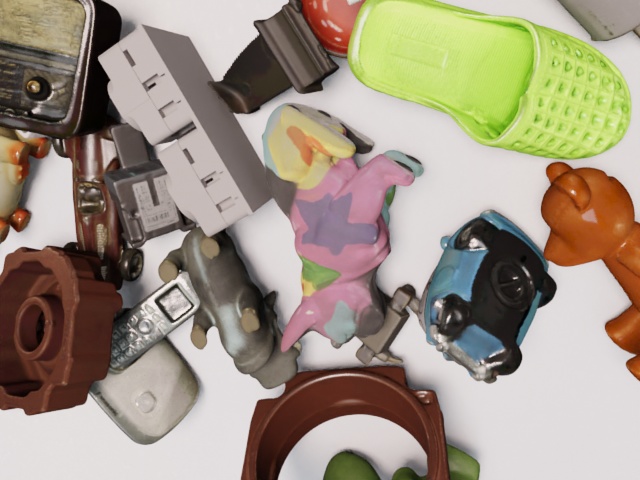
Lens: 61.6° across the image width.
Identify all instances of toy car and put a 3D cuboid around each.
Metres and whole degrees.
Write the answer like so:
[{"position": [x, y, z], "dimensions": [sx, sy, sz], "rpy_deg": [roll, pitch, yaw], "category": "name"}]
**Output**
[{"position": [0.149, 0.059, 0.525], "dimensions": [0.109, 0.161, 0.103], "rpy_deg": [36, 152, -9], "category": "toy car"}, {"position": [-0.246, -0.037, 0.594], "dimensions": [0.089, 0.053, 0.202], "rpy_deg": [6, 104, 4], "category": "toy car"}]

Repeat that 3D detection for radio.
[{"position": [-0.311, -0.175, 0.489], "dimensions": [0.230, 0.073, 0.131], "rpy_deg": [12, 104, -2], "category": "radio"}]

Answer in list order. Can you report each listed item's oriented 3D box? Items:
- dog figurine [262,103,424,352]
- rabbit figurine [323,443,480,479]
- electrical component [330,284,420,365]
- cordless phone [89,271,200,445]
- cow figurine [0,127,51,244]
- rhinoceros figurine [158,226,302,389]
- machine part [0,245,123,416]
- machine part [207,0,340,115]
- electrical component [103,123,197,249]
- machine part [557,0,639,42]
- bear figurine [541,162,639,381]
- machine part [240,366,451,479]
[{"position": [-0.001, -0.002, 0.530], "dimensions": [0.192, 0.108, 0.219], "rpy_deg": [28, 106, 4], "category": "dog figurine"}, {"position": [0.075, 0.305, 0.594], "dimensions": [0.170, 0.159, 0.121], "rpy_deg": [11, 128, 25], "category": "rabbit figurine"}, {"position": [0.065, 0.089, 0.583], "dimensions": [0.078, 0.045, 0.102], "rpy_deg": [32, 107, 30], "category": "electrical component"}, {"position": [-0.172, 0.124, 0.616], "dimensions": [0.184, 0.089, 0.146], "rpy_deg": [-38, 96, -1], "category": "cordless phone"}, {"position": [-0.395, -0.049, 0.597], "dimensions": [0.127, 0.085, 0.194], "rpy_deg": [26, 110, -5], "category": "cow figurine"}, {"position": [-0.089, 0.072, 0.565], "dimensions": [0.073, 0.112, 0.190], "rpy_deg": [-30, 93, 9], "category": "rhinoceros figurine"}, {"position": [-0.281, 0.090, 0.553], "dimensions": [0.180, 0.056, 0.179], "rpy_deg": [-6, 78, 30], "category": "machine part"}, {"position": [-0.047, -0.158, 0.503], "dimensions": [0.139, 0.039, 0.084], "rpy_deg": [-16, 120, 46], "category": "machine part"}, {"position": [-0.179, -0.059, 0.554], "dimensions": [0.075, 0.048, 0.119], "rpy_deg": [-18, 117, -29], "category": "electrical component"}, {"position": [0.202, -0.244, 0.432], "dimensions": [0.243, 0.079, 0.079], "rpy_deg": [34, 108, -20], "category": "machine part"}, {"position": [0.267, 0.024, 0.493], "dimensions": [0.196, 0.120, 0.132], "rpy_deg": [33, 111, 1], "category": "bear figurine"}, {"position": [0.027, 0.229, 0.536], "dimensions": [0.201, 0.201, 0.087], "rpy_deg": [-6, 129, 11], "category": "machine part"}]
